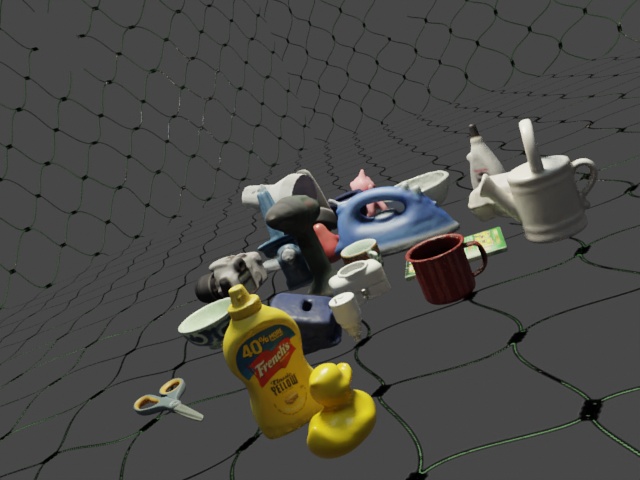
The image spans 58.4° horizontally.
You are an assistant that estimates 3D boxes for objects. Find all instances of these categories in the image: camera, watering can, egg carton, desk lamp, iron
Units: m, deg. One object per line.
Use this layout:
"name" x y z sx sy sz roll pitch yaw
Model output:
"camera" -0.214 0.087 1.319 0.136 0.101 0.143 -16 16 27
"watering can" 0.348 -0.098 0.926 0.173 0.194 0.101 -22 15 3
"egg carton" 0.368 -0.089 1.113 0.149 0.069 0.107 -11 19 41
"desk lamp" -0.088 -0.044 1.366 0.202 0.214 0.118 -13 18 35
"iron" 0.143 -0.052 1.183 0.257 0.141 0.119 -17 16 24

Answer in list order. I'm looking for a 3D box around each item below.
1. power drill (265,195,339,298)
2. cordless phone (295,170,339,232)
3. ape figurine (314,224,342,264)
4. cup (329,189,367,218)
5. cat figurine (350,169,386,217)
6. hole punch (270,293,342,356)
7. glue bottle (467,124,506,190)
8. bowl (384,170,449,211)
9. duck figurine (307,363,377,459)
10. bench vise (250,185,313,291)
"power drill" -0.026 0.008 1.095 0.075 0.208 0.230 -19 15 14
"cordless phone" -0.033 -0.101 1.547 0.147 0.185 0.094 -7 22 47
"ape figurine" 0.012 0.005 1.284 0.078 0.092 0.076 -24 14 -2
"cup" 0.087 -0.072 1.441 0.091 0.095 0.118 -13 18 35
"cat figurine" 0.127 -0.130 1.541 0.067 0.118 0.127 -25 14 -6
"hole punch" -0.021 0.123 0.909 0.101 0.091 0.108 -21 15 10
"glue bottle" 0.345 -0.163 1.207 0.077 0.173 0.037 -7 22 48
"bowl" 0.232 -0.097 1.345 0.167 0.075 0.167 -22 14 6
"duck figurine" 0.014 0.184 0.645 0.077 0.086 0.105 -13 18 36
"bench vise" -0.073 -0.015 1.226 0.122 0.220 0.207 -28 15 -19
